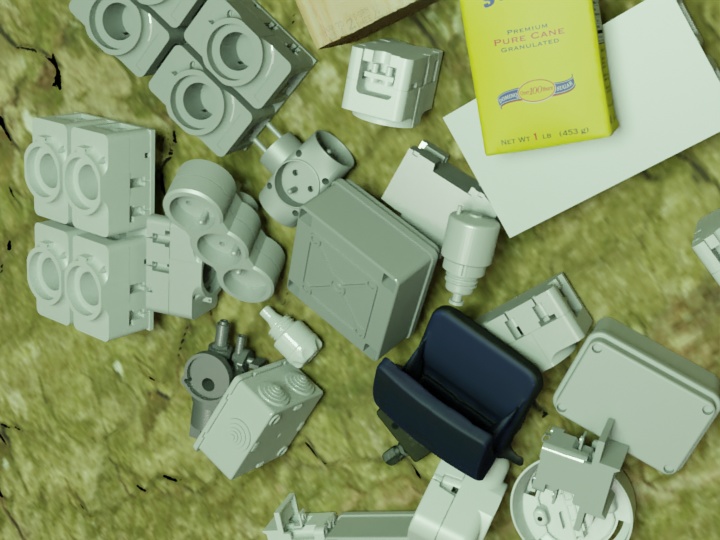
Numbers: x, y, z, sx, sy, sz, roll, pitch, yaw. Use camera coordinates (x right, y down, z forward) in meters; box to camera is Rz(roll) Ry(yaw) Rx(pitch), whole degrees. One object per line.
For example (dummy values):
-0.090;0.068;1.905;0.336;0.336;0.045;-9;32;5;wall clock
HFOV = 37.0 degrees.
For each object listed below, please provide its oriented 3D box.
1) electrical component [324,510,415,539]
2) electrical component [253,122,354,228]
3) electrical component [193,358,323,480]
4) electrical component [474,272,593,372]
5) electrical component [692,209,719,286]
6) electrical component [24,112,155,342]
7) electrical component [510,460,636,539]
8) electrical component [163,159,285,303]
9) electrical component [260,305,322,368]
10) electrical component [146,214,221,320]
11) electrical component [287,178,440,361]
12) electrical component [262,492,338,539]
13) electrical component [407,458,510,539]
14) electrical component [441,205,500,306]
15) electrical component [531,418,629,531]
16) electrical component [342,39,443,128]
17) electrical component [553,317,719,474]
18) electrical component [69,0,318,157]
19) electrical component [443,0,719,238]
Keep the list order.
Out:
0.033;0.278;0.977;0.109;0.056;0.108;-6;103;22;electrical component
-0.058;-0.090;0.911;0.079;0.044;0.077;47;115;3;electrical component
-0.088;0.132;0.958;0.048;0.100;0.099;41;116;19;electrical component
0.138;0.051;0.875;0.089;0.050;0.055;-31;93;26;electrical component
0.280;-0.017;0.780;0.050;0.089;0.055;-36;91;25;electrical component
-0.244;-0.040;0.969;0.105;0.060;0.186;17;111;35;electrical component
0.179;0.196;0.891;0.099;0.064;0.099;1;93;23;electrical component
-0.110;-0.043;0.928;0.052;0.073;0.138;-10;133;28;electrical component
-0.065;0.057;0.962;0.061;0.035;0.035;45;115;7;electrical component
-0.155;-0.006;0.968;0.056;0.050;0.089;10;109;19;electrical component
0.000;0.000;0.877;0.109;0.056;0.108;39;143;21;electrical component
-0.051;0.254;1.011;0.064;0.042;0.081;-8;103;19;electrical component
0.087;0.194;0.912;0.059;0.095;0.053;24;156;12;electrical component
0.082;-0.010;0.832;0.040;0.040;0.078;17;110;15;electrical component
0.169;0.154;0.835;0.064;0.042;0.081;17;112;17;electrical component
0.026;-0.145;0.838;0.050;0.089;0.055;17;110;15;electrical component
0.220;0.100;0.855;0.113;0.057;0.078;30;113;10;electrical component
-0.144;-0.197;0.903;0.186;0.060;0.105;44;115;4;electrical component
0.173;-0.117;0.807;0.186;0.060;0.105;-28;94;25;electrical component
